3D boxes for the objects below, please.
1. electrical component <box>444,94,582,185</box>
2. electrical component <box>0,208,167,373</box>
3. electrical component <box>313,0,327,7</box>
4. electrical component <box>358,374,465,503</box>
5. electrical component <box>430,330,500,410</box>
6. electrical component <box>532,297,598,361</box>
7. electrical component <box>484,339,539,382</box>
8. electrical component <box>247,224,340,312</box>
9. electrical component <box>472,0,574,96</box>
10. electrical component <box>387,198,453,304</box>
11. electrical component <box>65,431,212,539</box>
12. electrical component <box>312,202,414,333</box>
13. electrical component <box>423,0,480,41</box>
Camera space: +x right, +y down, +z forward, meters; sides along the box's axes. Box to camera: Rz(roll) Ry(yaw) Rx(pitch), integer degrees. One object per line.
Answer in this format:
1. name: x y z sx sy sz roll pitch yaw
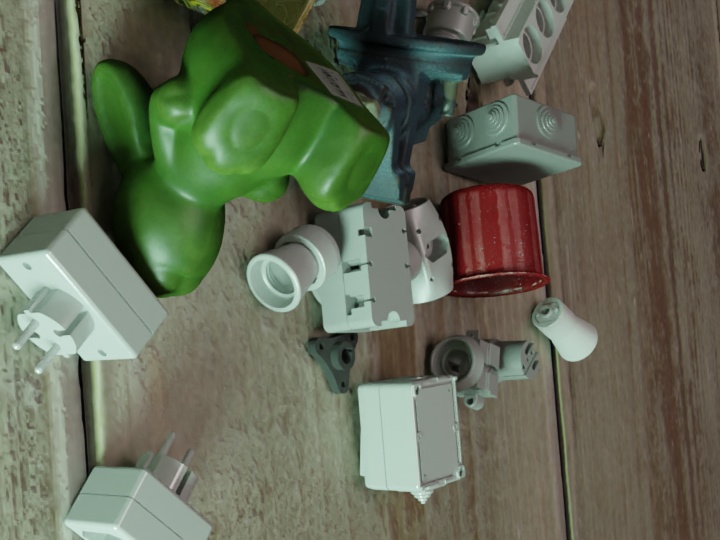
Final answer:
1. electrical component: 0.134 -0.113 0.952 0.100 0.100 0.048 11 72 -39
2. electrical component: -0.163 0.022 0.596 0.083 0.047 0.075 57 45 -30
3. electrical component: -0.026 -0.230 0.812 0.044 0.044 0.065 57 51 -30
4. electrical component: 0.037 0.130 0.826 0.062 0.061 0.096 -2 87 -52
5. electrical component: 0.090 0.082 0.914 0.055 0.048 0.066 26 65 -56
6. electrical component: 0.200 0.056 1.061 0.065 0.044 0.044 40 55 -36
7. electrical component: 0.133 0.081 0.966 0.040 0.046 0.040 10 77 -51
8. electrical component: -0.046 -0.002 0.752 0.055 0.045 0.045 -40 116 -47
9. electrical component: 0.150 -0.231 1.017 0.078 0.063 0.121 55 46 -32
10. electrical component: 0.035 -0.009 0.856 0.079 0.043 0.077 -32 111 -49
11. electrical component: -0.121 0.133 0.635 0.065 0.047 0.076 51 48 -35
12. electrical component: 0.000 0.000 0.797 0.050 0.056 0.089 3 80 -50
13. electrical component: 0.075 -0.201 0.934 0.048 0.048 0.062 35 65 -44
